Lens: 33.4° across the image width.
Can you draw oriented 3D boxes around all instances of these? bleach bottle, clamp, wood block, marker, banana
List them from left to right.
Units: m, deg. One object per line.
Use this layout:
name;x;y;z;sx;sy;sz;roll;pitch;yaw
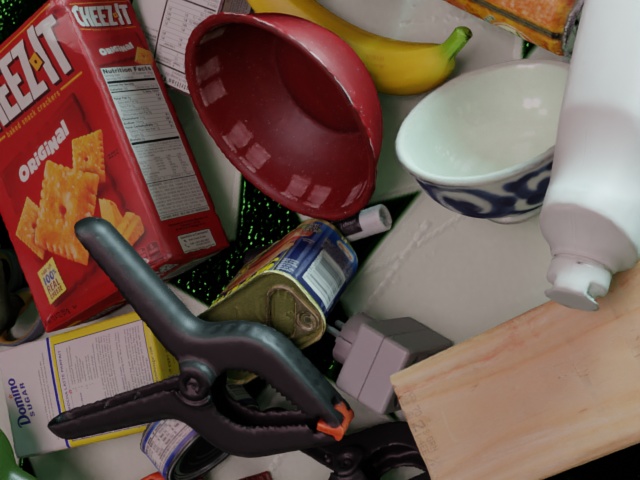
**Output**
clamp;-0.079;0.077;0.687;0.210;0.036;0.165;11;113;14
marker;-0.005;0.001;0.754;0.121;0.020;0.020;-19;80;31
clamp;0.015;0.165;0.701;0.172;0.039;0.120;-3;49;31
banana;0.017;-0.141;0.720;0.198;0.037;0.070;26;126;27
wood block;0.158;0.074;0.610;0.206;0.090;0.090;-30;76;29
bleach bottle;0.163;-0.087;0.552;0.068;0.102;0.250;10;73;35

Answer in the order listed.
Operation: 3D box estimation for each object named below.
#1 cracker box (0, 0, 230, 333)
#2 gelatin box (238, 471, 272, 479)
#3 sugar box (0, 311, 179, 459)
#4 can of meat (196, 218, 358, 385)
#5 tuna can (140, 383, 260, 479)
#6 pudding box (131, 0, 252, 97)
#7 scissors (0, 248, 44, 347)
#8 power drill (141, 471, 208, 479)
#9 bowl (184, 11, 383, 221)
cracker box;-0.180;-0.057;0.810;0.164;0.071;0.214;-27;83;39
gelatin box;-0.048;0.214;0.751;0.030;0.073;0.089;-35;73;27
sugar box;-0.178;0.115;0.850;0.177;0.048;0.093;-16;82;35
can of meat;-0.029;0.040;0.721;0.102;0.083;0.057;-34;101;34
tuna can;-0.085;0.136;0.767;0.034;0.086;0.086;46;113;22
pudding box;-0.099;-0.169;0.801;0.090;0.039;0.113;26;107;30
scissors;-0.311;0.079;0.951;0.202;0.016;0.096;-29;73;29
power drill;-0.113;0.277;0.804;0.185;0.057;0.188;-33;76;24
bowl;-0.013;-0.092;0.711;0.162;0.055;0.162;31;146;23
